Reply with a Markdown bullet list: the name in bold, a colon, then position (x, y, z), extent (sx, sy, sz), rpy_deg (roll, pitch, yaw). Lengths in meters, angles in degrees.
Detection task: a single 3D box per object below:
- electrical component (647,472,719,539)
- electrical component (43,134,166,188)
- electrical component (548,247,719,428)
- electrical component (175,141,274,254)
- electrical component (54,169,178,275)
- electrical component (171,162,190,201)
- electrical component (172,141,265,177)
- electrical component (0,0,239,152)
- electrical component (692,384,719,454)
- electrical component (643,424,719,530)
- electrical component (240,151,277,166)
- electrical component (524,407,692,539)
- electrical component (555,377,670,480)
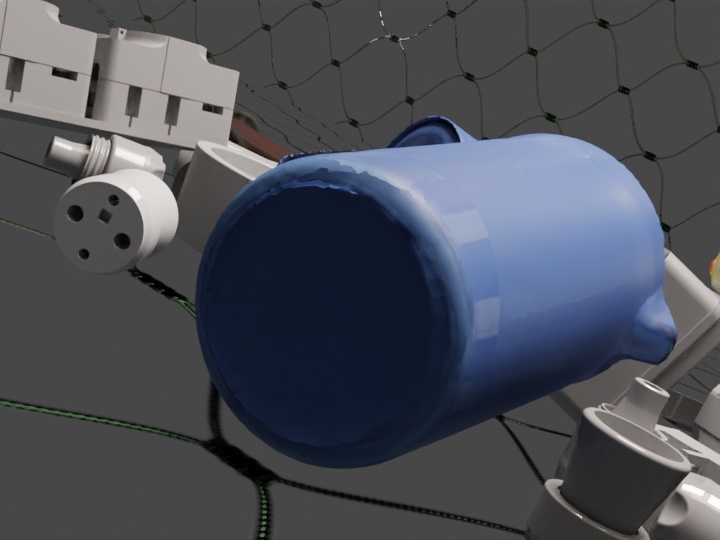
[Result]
- **electrical component**: position (0.154, 0.117, 0.449), extent (0.062, 0.043, 0.043), rpy_deg (30, 10, 20)
- **electrical component**: position (-0.144, -0.055, 0.599), extent (0.062, 0.043, 0.043), rpy_deg (21, 10, -24)
- **electrical component**: position (0.164, 0.045, 0.654), extent (0.057, 0.113, 0.078), rpy_deg (45, 10, 1)
- **electrical component**: position (-0.054, -0.021, 0.601), extent (0.108, 0.060, 0.108), rpy_deg (26, 9, -4)
- **electrical component**: position (-0.112, -0.023, 0.494), extent (0.045, 0.045, 0.055), rpy_deg (26, 10, 0)
- **electrical component**: position (-0.098, -0.050, 0.701), extent (0.048, 0.048, 0.062), rpy_deg (25, 2, -9)
- **electrical component**: position (-0.102, -0.074, 0.821), extent (0.077, 0.043, 0.079), rpy_deg (26, 9, -5)
- **electrical component**: position (-0.177, -0.116, 0.631), extent (0.186, 0.060, 0.105), rpy_deg (7, 3, -43)
- **electrical component**: position (0.277, 0.114, 0.664), extent (0.150, 0.089, 0.062), rpy_deg (20, 11, -36)
- **electrical component**: position (0.165, 0.108, 0.538), extent (0.081, 0.042, 0.064), rpy_deg (20, 10, -40)
- **electrical component**: position (-0.048, -0.040, 0.761), extent (0.100, 0.048, 0.100), rpy_deg (31, 10, 28)
- **electrical component**: position (0.093, 0.087, 0.409), extent (0.045, 0.055, 0.045), rpy_deg (26, 9, -4)
- **electrical component**: position (0.122, 0.081, 0.503), extent (0.043, 0.062, 0.043), rpy_deg (26, 9, -4)
